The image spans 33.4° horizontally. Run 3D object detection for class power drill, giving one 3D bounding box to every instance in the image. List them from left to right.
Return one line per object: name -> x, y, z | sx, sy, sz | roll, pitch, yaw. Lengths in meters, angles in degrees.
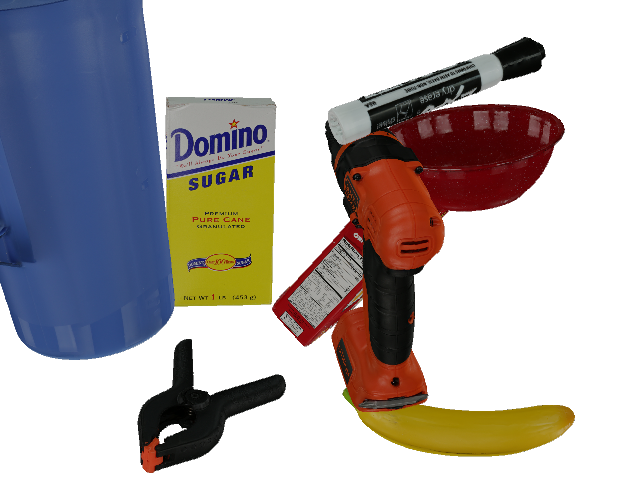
power drill -> 0.038, 0.013, 0.763 | 0.057, 0.188, 0.184 | -7, 33, -8

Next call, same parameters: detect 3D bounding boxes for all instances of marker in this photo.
marker -> 0.061, -0.077, 0.541 | 0.121, 0.020, 0.020 | -22, 6, -16

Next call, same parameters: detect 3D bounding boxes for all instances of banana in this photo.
banana -> 0.117, 0.149, 0.879 | 0.197, 0.037, 0.069 | 7, 35, -2

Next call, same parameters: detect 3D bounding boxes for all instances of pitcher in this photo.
pitcher -> -0.167, -0.046, 0.664 | 0.149, 0.243, 0.145 | -11, 27, -10

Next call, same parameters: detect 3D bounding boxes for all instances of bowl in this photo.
bowl -> 0.131, -0.068, 0.926 | 0.162, 0.055, 0.162 | -8, 24, 3

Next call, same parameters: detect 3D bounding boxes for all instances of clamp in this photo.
clamp -> -0.125, 0.152, 1.010 | 0.120, 0.039, 0.171 | 19, 31, 27

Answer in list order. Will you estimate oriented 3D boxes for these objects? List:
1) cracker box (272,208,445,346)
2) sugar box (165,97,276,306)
cracker box -> 0.054, 0.013, 1.276 | 0.214, 0.072, 0.164 | -49, -8, 33
sugar box -> -0.086, -0.033, 0.915 | 0.093, 0.176, 0.048 | -1, 16, -9
